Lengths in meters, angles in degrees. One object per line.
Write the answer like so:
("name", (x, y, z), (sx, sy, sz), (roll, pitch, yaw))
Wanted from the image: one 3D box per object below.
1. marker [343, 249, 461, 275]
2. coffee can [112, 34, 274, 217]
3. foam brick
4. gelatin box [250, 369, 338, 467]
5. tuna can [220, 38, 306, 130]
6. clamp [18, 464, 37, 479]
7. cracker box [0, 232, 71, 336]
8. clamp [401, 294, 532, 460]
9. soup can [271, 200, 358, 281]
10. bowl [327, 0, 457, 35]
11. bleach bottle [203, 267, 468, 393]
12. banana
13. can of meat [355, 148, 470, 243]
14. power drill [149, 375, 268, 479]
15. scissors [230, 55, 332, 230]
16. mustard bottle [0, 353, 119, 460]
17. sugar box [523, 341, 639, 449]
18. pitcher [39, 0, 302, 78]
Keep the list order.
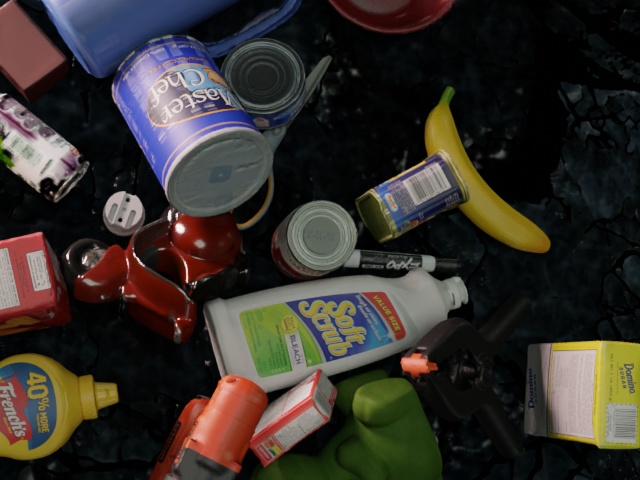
("marker", (0.082, 0.022, 1.069), (0.121, 0.020, 0.020), (4, 83, -9))
("coffee can", (-0.118, -0.105, 0.976), (0.102, 0.103, 0.140), (-25, 56, -12))
("foam brick", (-0.282, -0.177, 1.012), (0.051, 0.053, 0.078), (-42, 91, -12))
("gelatin box", (-0.023, 0.158, 0.957), (0.073, 0.089, 0.030), (-37, 95, 10))
("tuna can", (-0.056, -0.154, 1.047), (0.086, 0.034, 0.086), (0, 71, -1))
("clamp", (-0.245, 0.290, 0.972), (0.120, 0.039, 0.171), (27, 80, -5))
("cracker box", (-0.330, 0.059, 0.920), (0.213, 0.164, 0.072), (-13, 84, -11))
("clamp", (0.145, 0.134, 1.005), (0.209, 0.036, 0.164), (3, 86, -52))
("soup can", (-0.007, 0.001, 1.013), (0.068, 0.102, 0.068), (1, 83, -10))
("bowl", (0.065, -0.279, 1.081), (0.162, 0.055, 0.162), (1, 83, -10))
("bleach bottle", (0.021, 0.074, 1.031), (0.250, 0.068, 0.102), (-15, 88, -13))
("banana", (0.159, -0.060, 1.082), (0.069, 0.037, 0.198), (-31, 89, -11))
("can of meat", (0.087, -0.040, 1.035), (0.084, 0.102, 0.057), (-28, 89, -10))
("power drill", (-0.111, 0.206, 0.929), (0.057, 0.188, 0.184), (31, 78, -7))
("scissors", (-0.064, -0.109, 1.060), (0.096, 0.016, 0.201), (21, 81, -7))
("mustard bottle", (-0.280, 0.154, 0.972), (0.191, 0.058, 0.096), (-8, 82, -11))
("sugar box", (0.243, 0.143, 1.002), (0.048, 0.176, 0.093), (5, 83, -7))
("pitcher", (-0.136, -0.251, 1.016), (0.242, 0.145, 0.149), (-35, 78, -8))
